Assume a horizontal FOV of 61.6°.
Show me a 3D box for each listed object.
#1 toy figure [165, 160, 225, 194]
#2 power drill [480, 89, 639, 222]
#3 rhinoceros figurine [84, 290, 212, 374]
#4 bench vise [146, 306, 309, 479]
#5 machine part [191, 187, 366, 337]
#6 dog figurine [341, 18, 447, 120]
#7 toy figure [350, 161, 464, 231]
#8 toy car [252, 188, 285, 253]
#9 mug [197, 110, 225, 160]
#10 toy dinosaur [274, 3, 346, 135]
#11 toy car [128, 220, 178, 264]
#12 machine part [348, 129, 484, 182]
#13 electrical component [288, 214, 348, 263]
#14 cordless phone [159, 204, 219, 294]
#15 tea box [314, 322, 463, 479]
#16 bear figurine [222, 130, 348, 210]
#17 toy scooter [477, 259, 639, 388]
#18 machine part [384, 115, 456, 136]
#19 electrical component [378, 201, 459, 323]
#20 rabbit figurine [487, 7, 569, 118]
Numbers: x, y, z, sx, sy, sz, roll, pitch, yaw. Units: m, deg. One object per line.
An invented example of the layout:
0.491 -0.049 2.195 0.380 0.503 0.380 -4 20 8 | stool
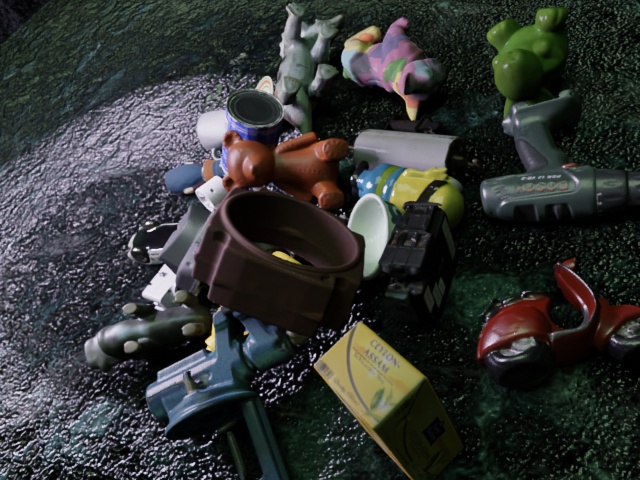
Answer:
-0.231 -0.130 1.066 0.155 0.064 0.058 -10 9 14 | toy figure
0.339 -0.110 0.739 0.232 0.085 0.207 -10 54 23 | power drill
-0.255 0.137 0.796 0.190 0.112 0.073 -18 72 -6 | rhinoceros figurine
-0.091 0.203 0.646 0.224 0.128 0.241 -22 63 -6 | bench vise
-0.046 0.017 0.689 0.201 0.087 0.201 22 26 -4 | machine part
0.134 -0.307 1.004 0.192 0.108 0.219 -14 48 15 | dog figurine
0.128 -0.063 0.798 0.180 0.082 0.089 18 79 30 | toy figure
-0.114 -0.029 0.915 0.089 0.053 0.202 -33 44 1 | toy car
-0.190 -0.220 1.111 0.107 0.080 0.109 -7 75 31 | mug
-0.039 -0.323 1.095 0.131 0.192 0.405 13 66 -5 | toy dinosaur
-0.260 0.004 0.959 0.202 0.056 0.073 -3 56 27 | toy car
0.142 -0.133 0.857 0.244 0.079 0.079 12 57 36 | machine part
-0.003 -0.003 0.835 0.102 0.045 0.078 -20 45 11 | electrical component
-0.133 0.012 0.811 0.184 0.088 0.146 2 51 31 | cordless phone
0.074 0.170 0.543 0.068 0.169 0.098 -42 46 -10 | tea box
-0.063 -0.120 0.882 0.196 0.120 0.132 4 14 -13 | bear figurine
0.257 0.084 0.596 0.184 0.075 0.135 -15 45 11 | toy scooter
0.168 -0.184 0.900 0.139 0.084 0.039 26 99 54 | machine part
0.126 0.034 0.682 0.058 0.114 0.134 4 50 33 | electrical component
0.310 -0.260 0.831 0.121 0.158 0.170 5 34 34 | rabbit figurine
